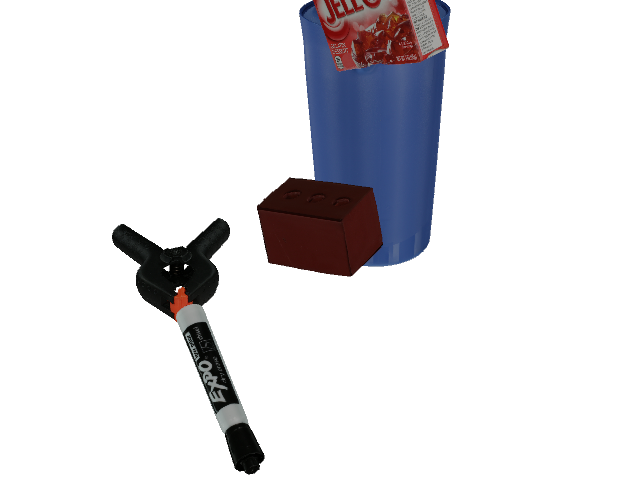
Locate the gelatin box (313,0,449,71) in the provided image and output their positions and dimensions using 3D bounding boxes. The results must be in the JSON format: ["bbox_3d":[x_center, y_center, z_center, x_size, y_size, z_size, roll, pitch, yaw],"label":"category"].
[{"bbox_3d":[0.033,-0.148,0.677,0.030,0.073,0.089,-31,22,-30],"label":"gelatin box"}]

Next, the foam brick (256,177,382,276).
[{"bbox_3d":[0.000,-0.011,0.819,0.078,0.051,0.052,8,33,30],"label":"foam brick"}]

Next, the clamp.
[{"bbox_3d":[-0.133,0.022,1.053,0.120,0.039,0.172,-14,33,-14],"label":"clamp"}]

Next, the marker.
[{"bbox_3d":[-0.062,0.090,0.652,0.020,0.121,0.020,-17,-38,-14],"label":"marker"}]

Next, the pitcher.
[{"bbox_3d":[0.053,-0.108,1.003,0.149,0.243,0.145,-20,33,-30],"label":"pitcher"}]
